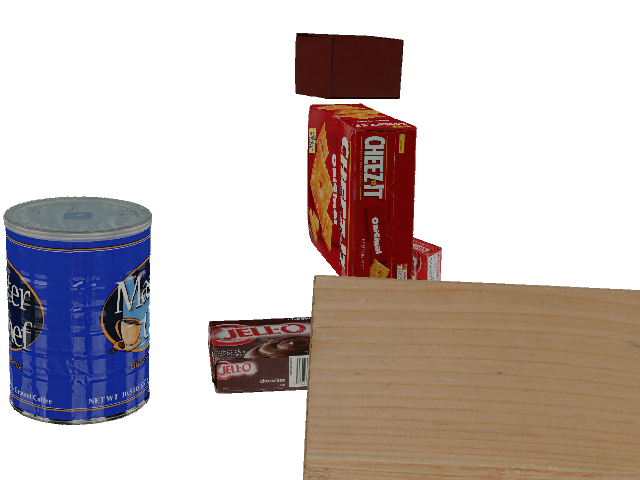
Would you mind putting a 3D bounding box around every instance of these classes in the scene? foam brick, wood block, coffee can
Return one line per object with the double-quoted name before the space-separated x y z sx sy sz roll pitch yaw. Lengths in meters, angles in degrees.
"foam brick" 0.024 -0.146 0.899 0.078 0.051 0.053 -5 16 -35
"wood block" 0.096 0.077 0.517 0.206 0.091 0.090 3 -24 -1
"coffee can" -0.174 0.048 0.771 0.103 0.140 0.103 3 15 -1

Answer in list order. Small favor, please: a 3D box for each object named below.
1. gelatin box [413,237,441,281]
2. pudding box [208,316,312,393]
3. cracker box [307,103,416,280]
"gelatin box" 0.112 0.040 1.323 0.030 0.089 0.073 -26 35 -38
"pudding box" -0.043 0.102 0.963 0.113 0.039 0.090 0 18 -10
"cracker box" 0.038 -0.052 1.119 0.072 0.164 0.214 -3 14 -11
